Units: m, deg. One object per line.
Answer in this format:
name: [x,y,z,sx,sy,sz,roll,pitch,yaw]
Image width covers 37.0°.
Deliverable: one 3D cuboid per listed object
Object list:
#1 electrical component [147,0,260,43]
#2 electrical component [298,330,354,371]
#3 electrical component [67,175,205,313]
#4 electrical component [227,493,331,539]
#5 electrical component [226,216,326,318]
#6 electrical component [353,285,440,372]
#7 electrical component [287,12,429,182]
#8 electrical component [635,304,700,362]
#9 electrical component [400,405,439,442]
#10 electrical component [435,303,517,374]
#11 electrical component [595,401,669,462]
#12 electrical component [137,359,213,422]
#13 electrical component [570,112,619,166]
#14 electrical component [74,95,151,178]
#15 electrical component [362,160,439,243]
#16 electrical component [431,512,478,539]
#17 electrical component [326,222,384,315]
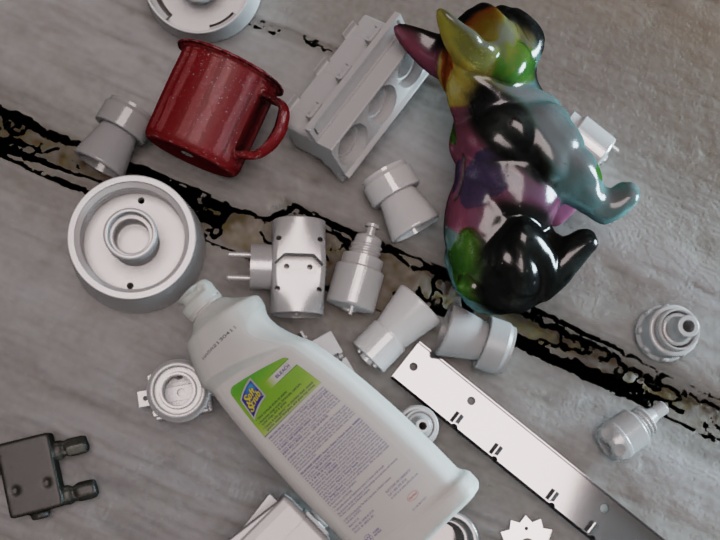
electrical component: [-0.133,-0.240,0.899,0.099,0.064,0.099,0,95,-2]
electrical component: [-0.039,0.083,0.852,0.055,0.048,0.066,-29,84,-17]
electrical component: [-0.178,-0.023,0.848,0.108,0.060,0.108,1,81,-5]
electrical component: [-0.065,0.210,0.819,0.096,0.061,0.061,-44,87,-10]
electrical component: [-0.068,-0.002,0.863,0.079,0.043,0.077,2,80,-5]
electrical component: [0.027,0.050,0.866,0.044,0.044,0.065,44,85,3]
electrical component: [-0.003,-0.145,0.880,0.063,0.078,0.121,30,78,30]
electrical component: [0.256,0.049,0.875,0.048,0.062,0.048,1,80,-5]
electrical component: [0.045,0.123,0.844,0.035,0.061,0.035,1,81,-4]
electrical component: [0.093,0.056,0.868,0.055,0.045,0.045,19,79,-3]
electrical component: [0.224,0.127,0.874,0.061,0.035,0.035,-32,85,-12]
electrical component: [-0.140,0.094,0.835,0.066,0.055,0.048,-9,82,-7]
electrical component: [0.178,-0.114,0.906,0.078,0.040,0.040,39,79,1]
electrical component: [-0.197,-0.107,0.869,0.045,0.045,0.055,28,79,0]
electrical component: [0.033,-0.056,0.881,0.045,0.045,0.055,-28,83,-9]
electrical component: [0.065,0.208,0.835,0.045,0.055,0.045,1,81,-5]
electrical component: [0.000,0.000,0.871,0.040,0.040,0.078,16,79,-2]
